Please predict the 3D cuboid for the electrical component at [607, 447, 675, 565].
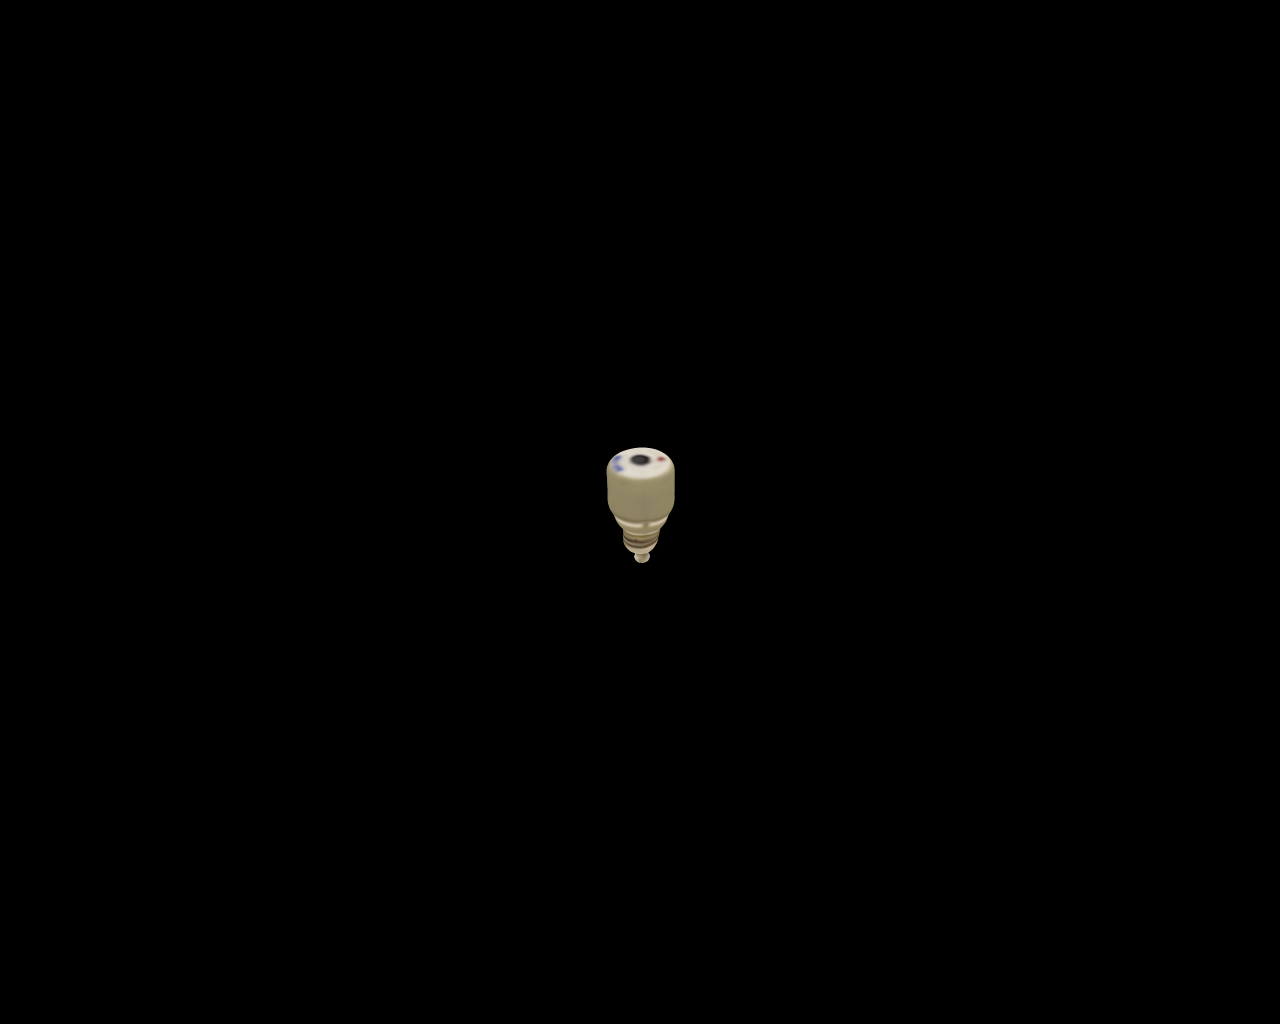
[{"bbox_3d":[0.001,-0.003,0.650,0.040,0.078,0.040,0,34,0],"label":"electrical component"}]
